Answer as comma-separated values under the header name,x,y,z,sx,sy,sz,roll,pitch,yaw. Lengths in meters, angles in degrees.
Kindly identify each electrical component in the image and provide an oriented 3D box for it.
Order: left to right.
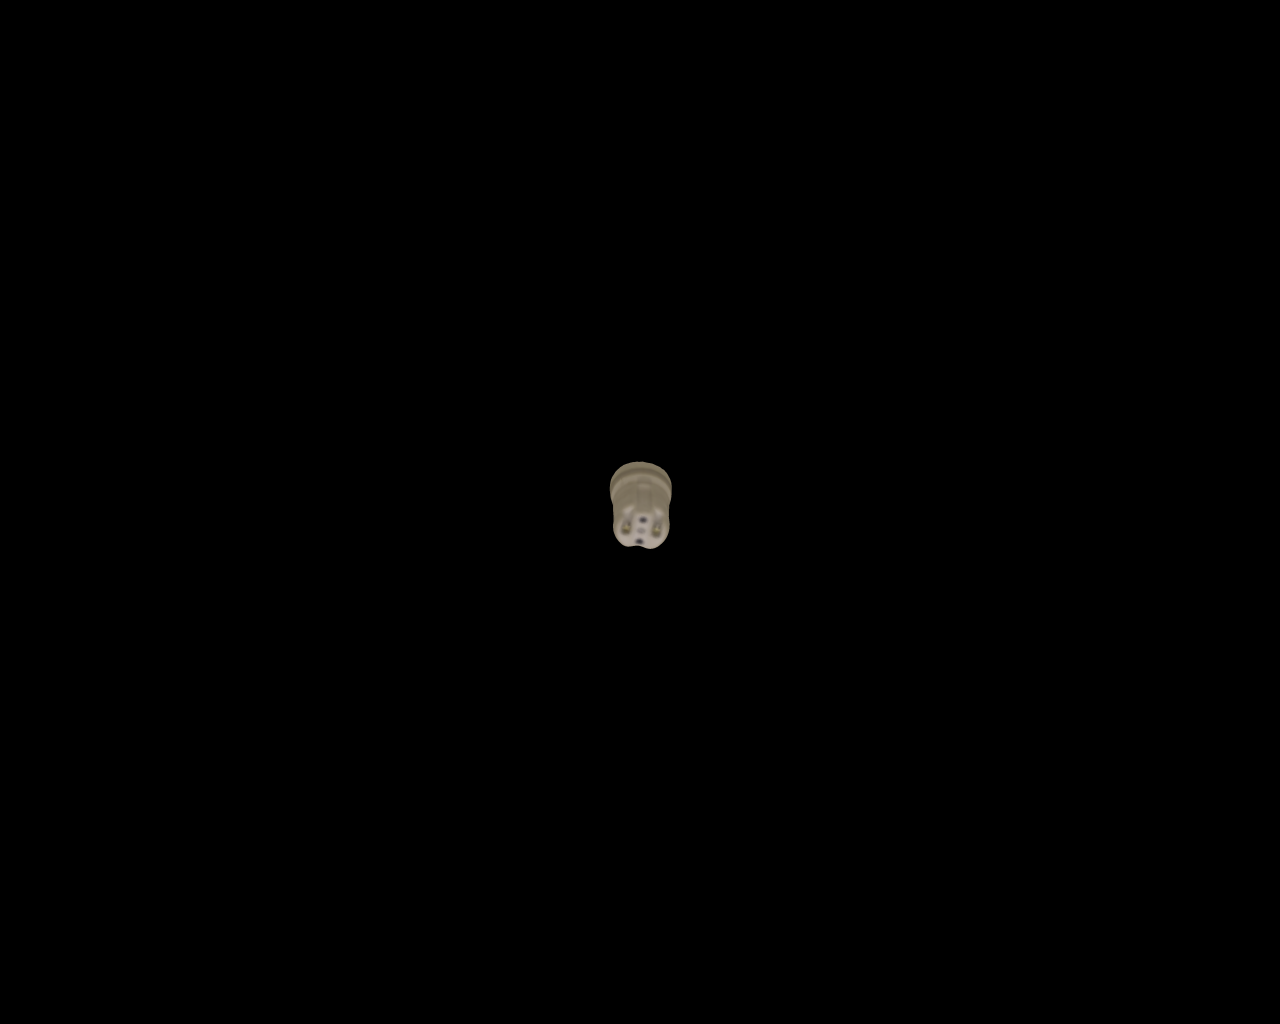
name,x,y,z,sx,sy,sz,roll,pitch,yaw
electrical component,0.001,-0.003,0.650,0.040,0.040,0.046,0,41,0
